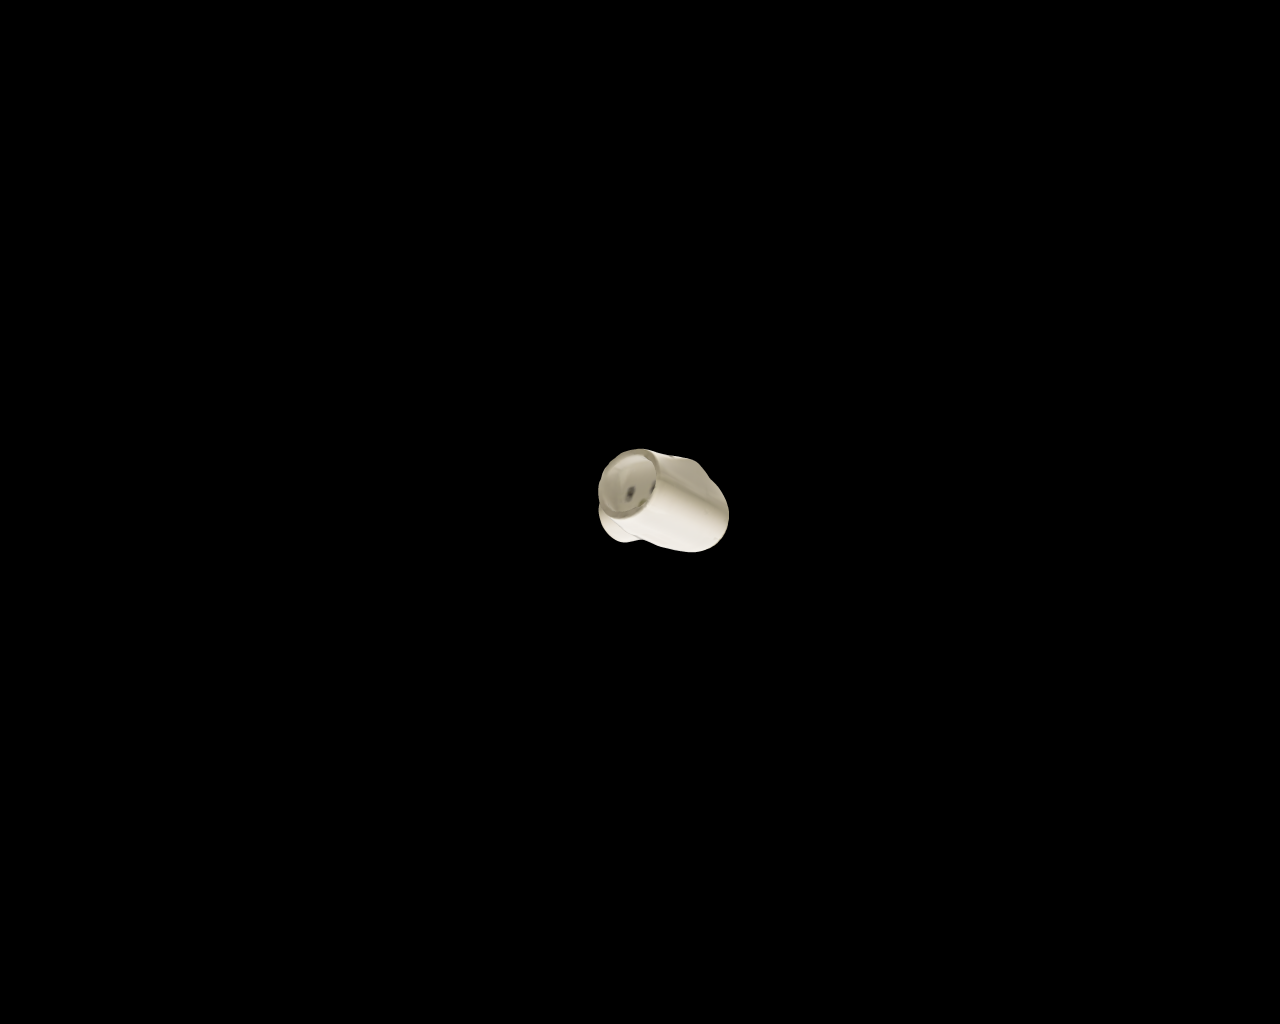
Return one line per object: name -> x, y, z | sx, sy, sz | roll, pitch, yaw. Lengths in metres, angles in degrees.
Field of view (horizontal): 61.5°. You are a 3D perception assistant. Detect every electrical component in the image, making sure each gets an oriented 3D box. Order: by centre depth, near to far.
electrical component -> 0.001, -0.003, 0.650 | 0.079, 0.043, 0.077 | -14, -24, 33
